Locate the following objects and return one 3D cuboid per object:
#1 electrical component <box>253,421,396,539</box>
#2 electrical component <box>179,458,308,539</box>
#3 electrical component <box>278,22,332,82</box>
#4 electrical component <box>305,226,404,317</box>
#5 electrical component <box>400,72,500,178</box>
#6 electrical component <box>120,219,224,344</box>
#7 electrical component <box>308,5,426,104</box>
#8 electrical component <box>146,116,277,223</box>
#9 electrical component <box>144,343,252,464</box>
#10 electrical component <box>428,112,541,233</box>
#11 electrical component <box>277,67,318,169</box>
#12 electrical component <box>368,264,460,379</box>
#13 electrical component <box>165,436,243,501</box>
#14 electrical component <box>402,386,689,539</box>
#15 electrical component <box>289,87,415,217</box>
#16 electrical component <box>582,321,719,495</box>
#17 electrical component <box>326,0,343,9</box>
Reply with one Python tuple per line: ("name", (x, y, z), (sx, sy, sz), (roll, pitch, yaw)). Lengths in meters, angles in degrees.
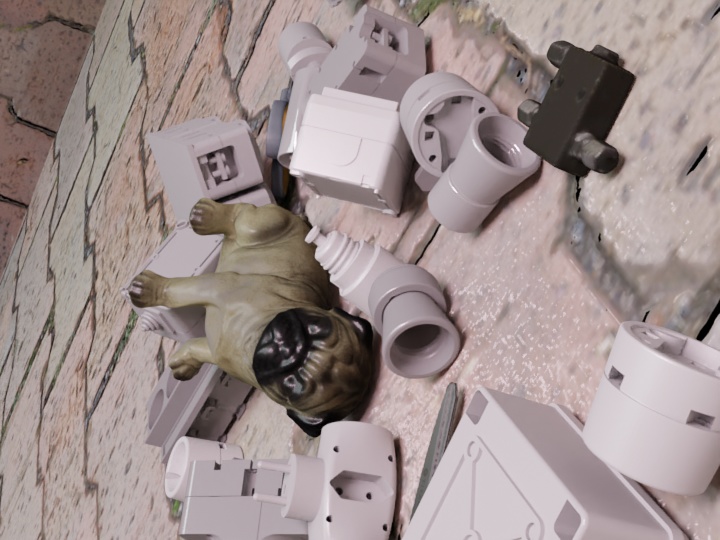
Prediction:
("electrical component", (-0.022, 0.128, 0.623), (0.043, 0.079, 0.077), (125, 154, -61))
("electrical component", (-0.062, 0.153, 0.675), (0.089, 0.050, 0.055), (-4, 61, 17))
("electrical component", (-0.044, -0.184, 0.939), (0.043, 0.043, 0.081), (-63, 25, 21))
("electrical component", (0.000, 0.000, 0.674), (0.040, 0.078, 0.040), (-49, 15, 17))
("electrical component", (0.053, -0.088, 0.645), (0.055, 0.055, 0.047), (-63, 21, 20))
("electrical component", (-0.135, 0.018, 0.844), (0.062, 0.061, 0.096), (15, 57, 39))
("electrical component", (0.007, -0.136, 0.775), (0.089, 0.056, 0.050), (-47, 34, 45))
("electrical component", (-0.130, -0.077, 0.965), (0.186, 0.060, 0.105), (25, 135, 67))
("electrical component", (-0.129, 0.097, 0.901), (0.121, 0.063, 0.078), (-57, 27, 31))
("electrical component", (0.066, -0.051, 0.605), (0.065, 0.044, 0.044), (126, 151, -46))
("electrical component", (-0.031, -0.125, 0.866), (0.079, 0.044, 0.077), (-23, 53, 61))
("electrical component", (0.030, 0.029, 0.622), (0.045, 0.045, 0.055), (-59, 26, 27))
("electrical component", (-0.127, 0.164, 0.870), (0.055, 0.047, 0.055), (-46, 34, 45))
("electrical component", (0.069, 0.123, 0.454), (0.108, 0.056, 0.108), (-66, 24, 14))
("electrical component", (0.000, -0.077, 0.712), (0.096, 0.062, 0.061), (38, -113, -77))
("electrical component", (0.116, 0.052, 0.406), (0.047, 0.055, 0.055), (-70, 23, 14))
("electrical component", (-0.016, -0.272, 0.897), (0.061, 0.096, 0.062), (-52, 13, -29))
